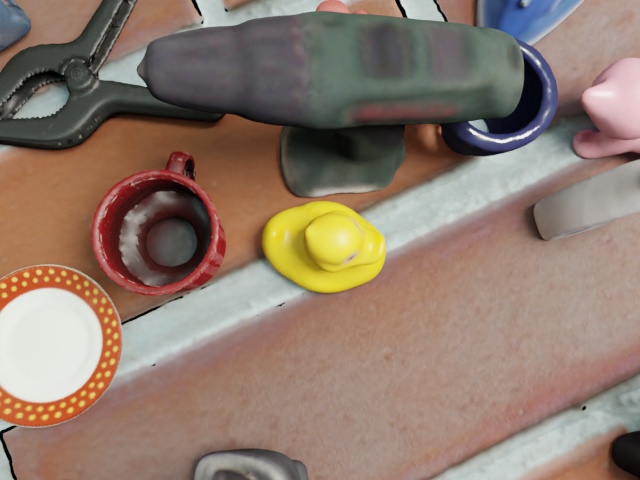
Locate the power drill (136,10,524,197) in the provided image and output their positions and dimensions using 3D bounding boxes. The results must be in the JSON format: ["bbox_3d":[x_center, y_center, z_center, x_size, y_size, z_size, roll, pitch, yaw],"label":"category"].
[{"bbox_3d":[0.012,-0.090,0.407,0.229,0.208,0.075,-7,82,-2],"label":"power drill"}]

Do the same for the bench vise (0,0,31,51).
[{"bbox_3d":[-0.312,-0.245,0.415,0.207,0.219,0.121,34,83,4],"label":"bench vise"}]

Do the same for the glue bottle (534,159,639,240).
[{"bbox_3d":[0.224,-0.035,0.422,0.078,0.173,0.037,-15,82,-3],"label":"glue bottle"}]

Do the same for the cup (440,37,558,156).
[{"bbox_3d":[0.120,-0.111,0.469,0.117,0.095,0.092,26,82,3],"label":"cup"}]

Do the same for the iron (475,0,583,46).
[{"bbox_3d":[0.213,-0.279,0.471,0.118,0.141,0.258,27,82,3],"label":"iron"}]

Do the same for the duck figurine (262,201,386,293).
[{"bbox_3d":[0.004,0.002,0.456,0.104,0.086,0.077,10,82,0],"label":"duck figurine"}]

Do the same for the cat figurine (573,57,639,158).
[{"bbox_3d":[0.264,-0.100,0.460,0.127,0.117,0.067,23,82,2],"label":"cat figurine"}]

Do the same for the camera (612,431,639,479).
[{"bbox_3d":[0.243,0.219,0.423,0.137,0.101,0.143,7,82,0],"label":"camera"}]

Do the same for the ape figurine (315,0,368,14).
[{"bbox_3d":[0.012,-0.165,0.476,0.078,0.092,0.076,-7,82,-2],"label":"ape figurine"}]

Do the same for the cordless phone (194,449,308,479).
[{"bbox_3d":[-0.049,0.223,0.374,0.094,0.185,0.147,-9,82,-2],"label":"cordless phone"}]
